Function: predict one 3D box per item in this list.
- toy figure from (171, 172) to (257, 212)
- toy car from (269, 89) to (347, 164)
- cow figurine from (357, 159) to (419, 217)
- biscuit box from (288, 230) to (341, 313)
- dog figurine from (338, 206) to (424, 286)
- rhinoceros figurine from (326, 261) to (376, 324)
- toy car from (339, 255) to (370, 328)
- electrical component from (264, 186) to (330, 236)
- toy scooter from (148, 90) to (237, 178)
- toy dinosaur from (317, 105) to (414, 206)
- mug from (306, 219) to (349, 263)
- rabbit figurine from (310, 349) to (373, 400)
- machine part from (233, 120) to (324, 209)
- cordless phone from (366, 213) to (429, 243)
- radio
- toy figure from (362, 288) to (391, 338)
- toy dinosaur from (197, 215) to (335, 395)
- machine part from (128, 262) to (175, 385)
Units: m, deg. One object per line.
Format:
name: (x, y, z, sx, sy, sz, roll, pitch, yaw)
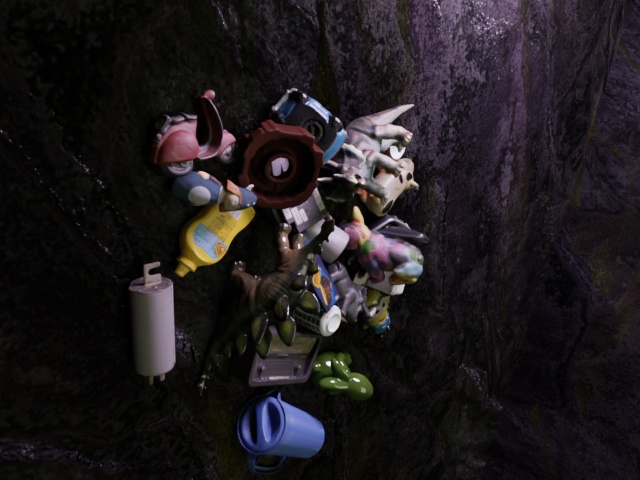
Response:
toy figure: (-0.191, -0.083, 0.980, 0.154, 0.064, 0.058, 14, 59, -16)
toy car: (-0.032, -0.234, 1.115, 0.161, 0.103, 0.109, 38, 93, -17)
cow figurine: (0.193, -0.145, 1.439, 0.195, 0.086, 0.127, -53, 133, -24)
biscuit box: (-0.028, 0.071, 1.236, 0.063, 0.059, 0.202, -44, 116, -37)
dog figurine: (0.142, 0.014, 1.348, 0.219, 0.192, 0.108, 51, 52, -37)
rhinoceros figurine: (0.069, 0.142, 1.376, 0.112, 0.073, 0.190, -43, 110, -27)
toy car: (0.085, 0.137, 1.447, 0.089, 0.053, 0.202, 28, 84, -31)
electrical component: (-0.057, -0.075, 1.161, 0.134, 0.058, 0.114, -29, 98, -40)
toy scooter: (-0.221, -0.188, 0.937, 0.184, 0.075, 0.135, -25, 124, -46)
toy dinosaur: (0.105, -0.217, 1.261, 0.131, 0.192, 0.405, 117, -6, -48)
mug: (-0.003, -0.004, 1.263, 0.107, 0.109, 0.081, 38, 50, -12)
rabbit figurine: (0.060, 0.357, 1.419, 0.159, 0.170, 0.121, 39, 74, -51)
machine part: (-0.081, -0.143, 1.039, 0.179, 0.056, 0.179, -11, 124, -16)
cordless phone: (0.224, -0.015, 1.449, 0.146, 0.184, 0.088, 26, 80, -51)
radio: (-0.102, 0.270, 1.268, 0.229, 0.073, 0.131, 16, 92, -51)
toy figure: (0.154, 0.211, 1.545, 0.082, 0.089, 0.180, -63, 152, -30)
toy dinosaur: (-0.118, 0.129, 1.094, 0.105, 0.199, 0.471, 23, 120, -41)
machine part: (-0.305, 0.156, 0.977, 0.079, 0.079, 0.243, -18, 119, -45)
